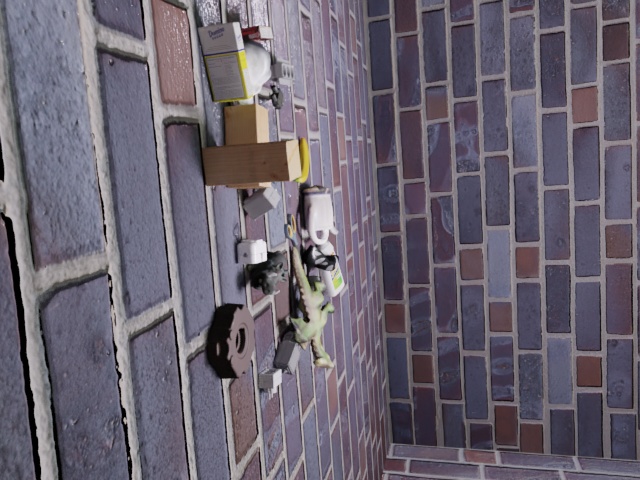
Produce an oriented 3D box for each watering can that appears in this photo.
[{"bbox_3d":[0.006,-0.100,1.992,0.349,0.104,0.224,-16,102,-73],"label":"watering can"}]

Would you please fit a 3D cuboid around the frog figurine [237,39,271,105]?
[{"bbox_3d":[-0.193,-0.421,1.304,0.137,0.123,0.159,4,93,-42],"label":"frog figurine"}]

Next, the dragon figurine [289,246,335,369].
[{"bbox_3d":[-0.044,0.244,1.715,0.246,0.121,0.406,-61,129,-69],"label":"dragon figurine"}]
